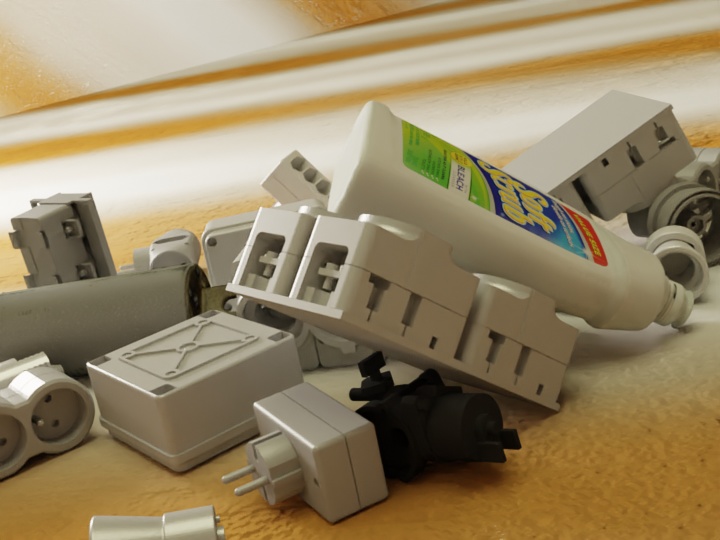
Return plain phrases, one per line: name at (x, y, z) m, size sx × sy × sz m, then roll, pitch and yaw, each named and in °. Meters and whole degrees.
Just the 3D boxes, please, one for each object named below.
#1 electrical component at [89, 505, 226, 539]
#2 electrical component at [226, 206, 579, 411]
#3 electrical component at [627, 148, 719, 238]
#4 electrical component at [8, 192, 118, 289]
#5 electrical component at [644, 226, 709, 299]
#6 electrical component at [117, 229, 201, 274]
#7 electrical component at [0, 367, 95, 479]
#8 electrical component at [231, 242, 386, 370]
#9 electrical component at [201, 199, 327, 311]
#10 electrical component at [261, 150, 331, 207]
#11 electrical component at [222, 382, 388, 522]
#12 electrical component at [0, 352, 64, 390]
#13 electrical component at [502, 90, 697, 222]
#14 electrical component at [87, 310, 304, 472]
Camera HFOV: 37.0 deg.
electrical component at (-0.101, 0.142, 0.548) m, size 0.065 × 0.044 × 0.044 m, roll -9°, pitch 18°, yaw -7°
electrical component at (0.032, 0.020, 0.635) m, size 0.186 × 0.060 × 0.105 m, roll 25°, pitch -9°, yaw -40°
electrical component at (0.269, -0.069, 0.945) m, size 0.074 × 0.052 × 0.138 m, roll 6°, pitch 25°, yaw 42°
electrical component at (-0.253, 0.000, 0.937) m, size 0.079 × 0.121 × 0.063 m, roll 3°, pitch 25°, yaw 36°
electrical component at (0.231, -0.005, 0.787) m, size 0.045 × 0.045 × 0.055 m, roll -6°, pitch 18°, yaw 16°
electrical component at (-0.197, -0.006, 1.047) m, size 0.079 × 0.043 × 0.077 m, roll -11°, pitch 18°, yaw -1°
electrical component at (-0.257, 0.107, 0.727) m, size 0.138 × 0.052 × 0.074 m, roll -23°, pitch 21°, yaw -32°
electrical component at (-0.009, 0.019, 0.784) m, size 0.150 × 0.089 × 0.061 m, roll -8°, pitch 18°, yaw 11°
electrical component at (-0.076, -0.012, 0.940) m, size 0.113 × 0.078 × 0.057 m, roll -12°, pitch 15°, yaw -3°
electrical component at (-0.067, -0.067, 1.121) m, size 0.075 × 0.083 × 0.047 m, roll -46°, pitch 3°, yaw 26°
electrical component at (-0.040, 0.107, 0.604) m, size 0.076 × 0.047 × 0.083 m, roll -20°, pitch 20°, yaw -24°
electrical component at (-0.259, 0.089, 0.797) m, size 0.081 × 0.043 × 0.043 m, roll -21°, pitch 21°, yaw -29°
electrical component at (0.170, -0.065, 0.886) m, size 0.186 × 0.060 × 0.105 m, roll -36°, pitch 20°, yaw -1°
electrical component at (-0.110, 0.077, 0.723) m, size 0.109 × 0.056 × 0.109 m, roll -24°, pitch 22°, yaw -34°
